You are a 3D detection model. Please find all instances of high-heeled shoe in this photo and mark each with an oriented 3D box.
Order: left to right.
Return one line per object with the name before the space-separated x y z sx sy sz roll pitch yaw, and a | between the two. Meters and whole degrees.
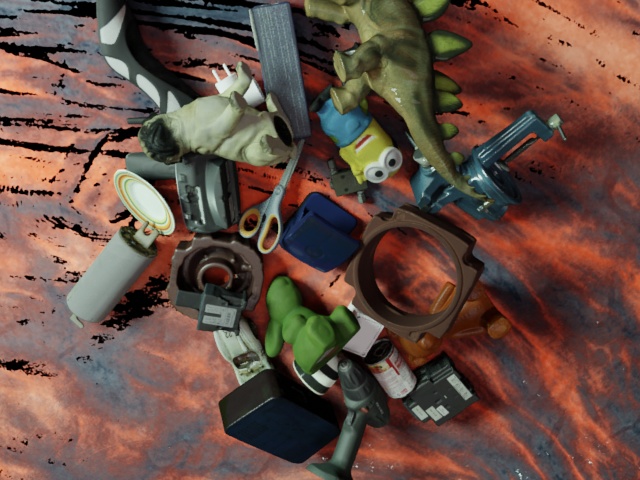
high-heeled shoe | -0.238 -0.271 0.800 0.145 0.086 0.248 -6 118 -4

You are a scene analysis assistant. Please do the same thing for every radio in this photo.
radio | -0.071 0.343 1.037 0.131 0.073 0.229 -39 130 11

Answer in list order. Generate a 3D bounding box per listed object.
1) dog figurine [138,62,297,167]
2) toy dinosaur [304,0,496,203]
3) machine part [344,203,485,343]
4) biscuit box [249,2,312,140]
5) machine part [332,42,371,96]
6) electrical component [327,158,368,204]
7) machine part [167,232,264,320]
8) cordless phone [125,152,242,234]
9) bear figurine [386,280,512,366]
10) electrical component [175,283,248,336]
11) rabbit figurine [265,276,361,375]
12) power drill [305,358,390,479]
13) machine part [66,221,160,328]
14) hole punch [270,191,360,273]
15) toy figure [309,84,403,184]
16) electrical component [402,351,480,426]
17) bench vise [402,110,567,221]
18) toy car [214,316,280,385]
dog figurine | -0.150 -0.146 0.798 0.191 0.121 0.172 -24 122 26
toy dinosaur | 0.108 -0.256 0.755 0.199 0.105 0.471 -18 87 -7
machine part | 0.156 0.055 0.911 0.202 0.087 0.200 30 109 18
biscuit box | -0.059 -0.254 0.828 0.063 0.059 0.202 -10 113 -1
machine part | 0.095 -0.278 0.841 0.139 0.039 0.084 -19 106 6
electrical component | 0.048 -0.101 0.920 0.063 0.021 0.093 -17 114 4
machine part | -0.183 0.063 0.956 0.179 0.056 0.179 -2 112 -4
cordless phone | -0.229 -0.083 0.890 0.184 0.089 0.146 1 115 8
bear figurine | 0.227 0.156 0.988 0.196 0.132 0.120 -33 93 5
electrical component | -0.188 0.114 0.921 0.119 0.048 0.074 15 109 -14
rabbit figurine | -0.034 0.145 0.972 0.170 0.121 0.159 49 132 20
power drill | 0.051 0.347 1.008 0.086 0.207 0.231 7 154 31
machine part | -0.361 0.060 0.931 0.079 0.079 0.243 38 107 -18
hole punch | -0.002 -0.003 0.925 0.142 0.092 0.115 31 111 -19
toy figure | 0.063 -0.170 0.855 0.180 0.089 0.082 43 131 -17
electrical component | 0.234 0.307 1.086 0.134 0.058 0.114 -36 109 11
bench vise | 0.268 -0.127 0.861 0.223 0.129 0.240 34 124 -24
toy car | -0.135 0.231 1.029 0.073 0.056 0.201 -22 112 5
